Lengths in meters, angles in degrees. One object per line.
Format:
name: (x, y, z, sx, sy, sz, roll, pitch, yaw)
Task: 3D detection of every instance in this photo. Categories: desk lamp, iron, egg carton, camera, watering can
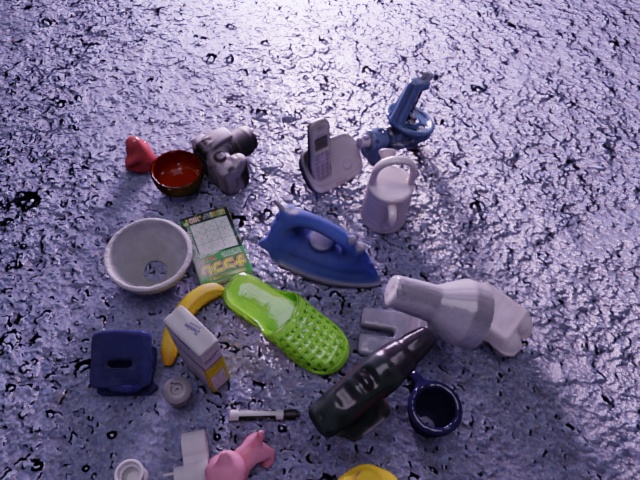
desk lamp: (0.181, 0.140, 1.015, 0.203, 0.213, 0.118, 8, 56, 1)
iron: (0.010, 0.004, 1.136, 0.258, 0.141, 0.119, 22, 57, 10)
egg carton: (0.331, 0.152, 1.106, 0.150, 0.069, 0.107, 36, 61, 19)
camera: (-0.199, -0.199, 1.280, 0.137, 0.101, 0.143, -35, 65, -24)
watering can: (0.142, -0.113, 1.194, 0.101, 0.194, 0.172, -17, 59, -15)

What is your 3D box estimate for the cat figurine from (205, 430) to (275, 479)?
cat figurine: (-0.131, 0.352, 0.904, 0.067, 0.118, 0.128, 39, 62, 20)

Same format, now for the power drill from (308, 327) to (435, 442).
power drill: (0.081, 0.247, 0.937, 0.230, 0.208, 0.075, -32, 64, -23)

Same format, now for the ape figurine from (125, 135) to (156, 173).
ape figurine: (-0.403, -0.195, 1.266, 0.076, 0.092, 0.078, 30, 59, 15)

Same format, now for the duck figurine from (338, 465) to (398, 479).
duck figurine: (0.078, 0.392, 0.913, 0.104, 0.086, 0.077, -1, 56, -5)

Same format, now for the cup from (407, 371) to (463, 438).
cup: (0.181, 0.290, 0.985, 0.092, 0.095, 0.117, -22, 60, -18)

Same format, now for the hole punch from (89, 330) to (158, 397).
hole punch: (-0.340, 0.215, 0.995, 0.108, 0.091, 0.101, 0, 56, -5)

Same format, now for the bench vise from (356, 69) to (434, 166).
bench vise: (0.184, -0.265, 1.284, 0.121, 0.220, 0.208, 35, 60, 18)

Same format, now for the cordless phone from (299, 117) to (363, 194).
cordless phone: (0.027, -0.201, 1.249, 0.148, 0.185, 0.094, -32, 64, -23)

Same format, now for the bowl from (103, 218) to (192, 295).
bowl: (-0.330, 0.044, 1.121, 0.167, 0.075, 0.167, 2, 56, -3)
